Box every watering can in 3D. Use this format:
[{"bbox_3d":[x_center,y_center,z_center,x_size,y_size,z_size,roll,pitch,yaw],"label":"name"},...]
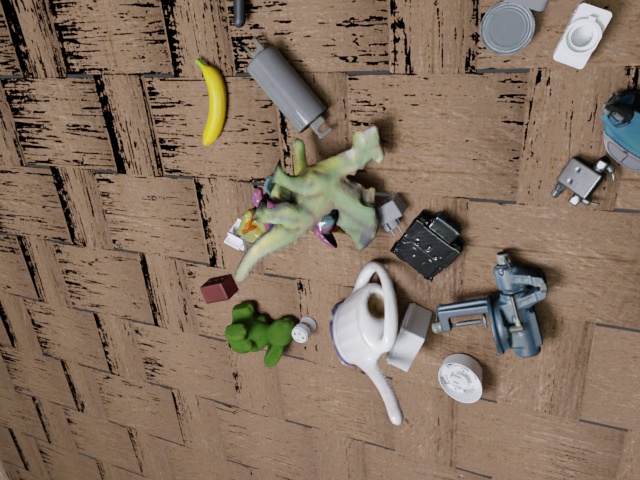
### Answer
[{"bbox_3d":[0.103,0.221,1.110,0.104,0.355,0.220,11,-29,-21],"label":"watering can"}]

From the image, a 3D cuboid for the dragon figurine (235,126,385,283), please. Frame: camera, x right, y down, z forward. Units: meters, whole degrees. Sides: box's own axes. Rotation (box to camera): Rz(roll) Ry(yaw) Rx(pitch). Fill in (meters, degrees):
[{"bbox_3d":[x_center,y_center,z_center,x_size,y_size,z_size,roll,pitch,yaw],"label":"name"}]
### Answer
[{"bbox_3d":[0.003,-0.052,1.039,0.243,0.405,0.124,23,16,-2],"label":"dragon figurine"}]
